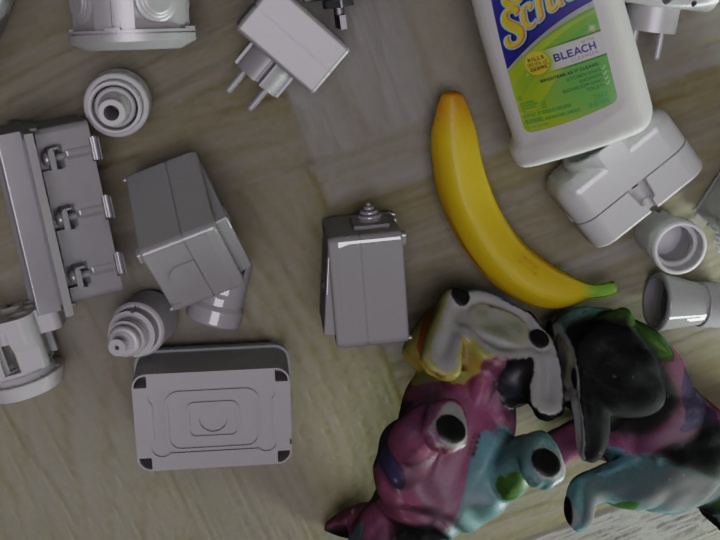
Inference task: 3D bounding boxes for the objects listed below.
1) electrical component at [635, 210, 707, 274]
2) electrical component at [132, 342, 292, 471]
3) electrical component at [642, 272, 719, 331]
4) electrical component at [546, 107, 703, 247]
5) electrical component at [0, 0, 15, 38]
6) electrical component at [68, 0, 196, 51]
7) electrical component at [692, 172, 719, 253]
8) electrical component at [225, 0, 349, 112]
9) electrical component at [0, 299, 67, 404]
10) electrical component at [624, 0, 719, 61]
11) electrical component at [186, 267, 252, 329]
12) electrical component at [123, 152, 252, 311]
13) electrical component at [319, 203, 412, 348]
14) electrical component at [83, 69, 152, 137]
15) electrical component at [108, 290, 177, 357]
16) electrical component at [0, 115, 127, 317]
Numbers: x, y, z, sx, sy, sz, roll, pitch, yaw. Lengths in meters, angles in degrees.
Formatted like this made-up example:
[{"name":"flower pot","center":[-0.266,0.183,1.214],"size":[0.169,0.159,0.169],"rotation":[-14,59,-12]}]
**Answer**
[{"name":"electrical component","center":[0.226,-0.022,0.788],"size":[0.040,0.046,0.040],"rotation":[-2,107,-6]},{"name":"electrical component","center":[-0.106,0.097,0.782],"size":[0.113,0.057,0.078],"rotation":[-2,108,-6]},{"name":"electrical component","center":[0.252,0.025,0.809],"size":[0.065,0.044,0.044],"rotation":[3,107,-12]},{"name":"electrical component","center":[0.184,-0.071,0.764],"size":[0.095,0.053,0.059],"rotation":[-39,107,6]},{"name":"electrical component","center":[-0.259,-0.160,0.683],"size":[0.054,0.059,0.095],"rotation":[27,102,-14]},{"name":"electrical component","center":[-0.146,-0.166,0.685],"size":[0.080,0.080,0.051],"rotation":[-3,102,-5]},{"name":"electrical component","center":[0.294,-0.050,0.779],"size":[0.061,0.061,0.096],"rotation":[28,102,-14]},{"name":"electrical component","center":[-0.057,-0.141,0.718],"size":[0.066,0.047,0.076],"rotation":[39,99,-15]},{"name":"electrical component","center":[-0.242,0.057,0.755],"size":[0.078,0.058,0.057],"rotation":[-15,106,-2]},{"name":"electrical component","center":[0.201,-0.184,0.736],"size":[0.077,0.043,0.079],"rotation":[4,107,-8]},{"name":"electrical component","center":[-0.099,0.015,0.768],"size":[0.040,0.040,0.046],"rotation":[15,99,-11]},{"name":"electrical component","center":[-0.116,-0.033,0.726],"size":[0.061,0.096,0.061],"rotation":[-21,138,0]},{"name":"electrical component","center":[0.000,0.000,0.761],"size":[0.061,0.061,0.096],"rotation":[-6,108,-4]},{"name":"electrical component","center":[-0.161,-0.108,0.709],"size":[0.043,0.062,0.043],"rotation":[-2,108,-6]},{"name":"electrical component","center":[-0.156,0.042,0.752],"size":[0.040,0.078,0.040],"rotation":[2,105,8]},{"name":"electrical component","center":[-0.201,-0.039,0.722],"size":[0.063,0.079,0.121],"rotation":[-15,110,-21]}]
